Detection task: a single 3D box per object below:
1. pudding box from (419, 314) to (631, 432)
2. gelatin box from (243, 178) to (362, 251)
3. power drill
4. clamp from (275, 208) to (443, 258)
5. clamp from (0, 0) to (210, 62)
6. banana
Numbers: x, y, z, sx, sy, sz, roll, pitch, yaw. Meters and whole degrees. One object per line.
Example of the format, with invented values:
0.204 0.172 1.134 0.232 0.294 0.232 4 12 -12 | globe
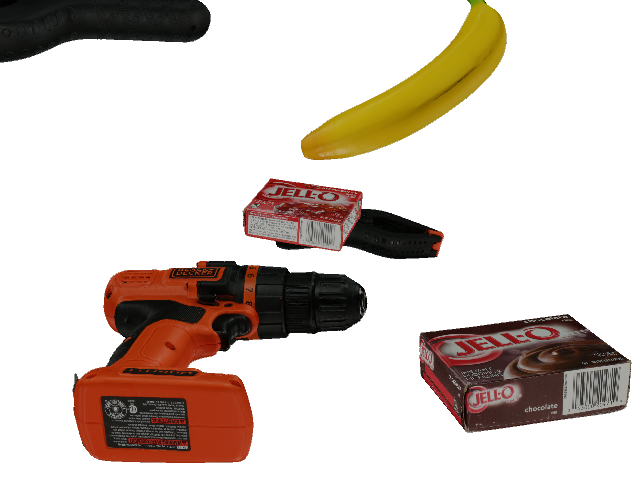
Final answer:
0.131 0.084 0.697 0.113 0.039 0.090 -4 17 -12 | pudding box
-0.015 -0.024 0.935 0.089 0.030 0.073 10 26 13 | gelatin box
-0.066 0.070 0.685 0.184 0.057 0.187 -2 21 7 | power drill
0.037 -0.011 1.205 0.210 0.036 0.164 14 22 -5 | clamp
-0.163 -0.139 0.622 0.171 0.039 0.120 -11 31 -29 | clamp
0.074 -0.113 0.774 0.197 0.037 0.070 -41 35 -20 | banana
